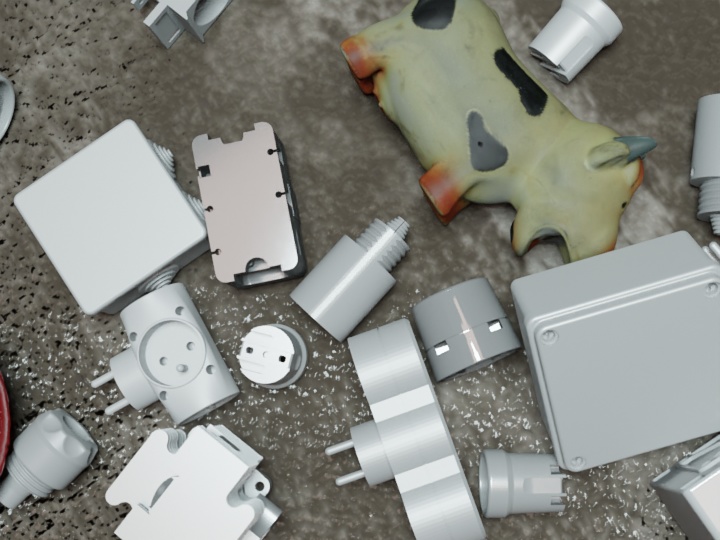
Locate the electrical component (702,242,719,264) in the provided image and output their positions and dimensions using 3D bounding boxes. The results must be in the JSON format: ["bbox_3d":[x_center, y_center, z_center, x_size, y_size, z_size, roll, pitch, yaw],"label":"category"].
[{"bbox_3d":[0.225,0.015,0.619,0.047,0.083,0.075,-39,82,-1],"label":"electrical component"}]

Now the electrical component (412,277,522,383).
[{"bbox_3d":[0.062,0.035,0.644,0.055,0.055,0.047,-23,79,1],"label":"electrical component"}]

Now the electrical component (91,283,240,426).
[{"bbox_3d":[-0.126,0.060,0.659,0.079,0.044,0.077,-29,83,1],"label":"electrical component"}]

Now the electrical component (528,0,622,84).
[{"bbox_3d":[0.132,-0.144,0.666,0.040,0.040,0.046,43,94,7],"label":"electrical component"}]

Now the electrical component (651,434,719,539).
[{"bbox_3d":[0.228,0.113,0.596,0.109,0.108,0.056,-34,80,0],"label":"electrical component"}]

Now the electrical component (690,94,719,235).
[{"bbox_3d":[0.222,-0.061,0.648,0.043,0.043,0.081,7,84,5],"label":"electrical component"}]

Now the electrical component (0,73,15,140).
[{"bbox_3d":[-0.258,-0.107,0.681,0.057,0.058,0.078,23,85,9],"label":"electrical component"}]

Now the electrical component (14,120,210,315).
[{"bbox_3d":[-0.149,-0.030,0.668,0.100,0.048,0.099,-34,83,0],"label":"electrical component"}]

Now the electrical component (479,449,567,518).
[{"bbox_3d":[0.096,0.127,0.639,0.046,0.040,0.040,0,84,-2],"label":"electrical component"}]

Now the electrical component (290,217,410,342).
[{"bbox_3d":[0.000,0.000,0.657,0.043,0.043,0.081,42,88,7],"label":"electrical component"}]

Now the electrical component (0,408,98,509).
[{"bbox_3d":[-0.196,0.118,0.658,0.062,0.043,0.043,-45,83,0],"label":"electrical component"}]

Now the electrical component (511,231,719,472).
[{"bbox_3d":[0.151,0.047,0.611,0.109,0.056,0.108,-16,119,2],"label":"electrical component"}]

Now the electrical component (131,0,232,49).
[{"bbox_3d":[-0.114,-0.187,0.687,0.064,0.042,0.081,39,87,9],"label":"electrical component"}]

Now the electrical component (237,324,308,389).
[{"bbox_3d":[-0.054,0.052,0.654,0.040,0.046,0.040,0,84,4],"label":"electrical component"}]

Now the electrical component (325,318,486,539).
[{"bbox_3d":[0.017,0.105,0.639,0.074,0.052,0.138,-20,82,1],"label":"electrical component"}]

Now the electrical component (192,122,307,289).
[{"bbox_3d":[-0.066,-0.037,0.659,0.050,0.055,0.089,-12,83,3],"label":"electrical component"}]
